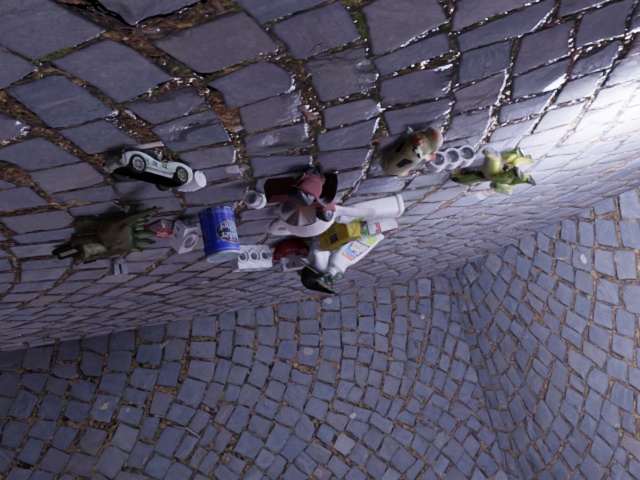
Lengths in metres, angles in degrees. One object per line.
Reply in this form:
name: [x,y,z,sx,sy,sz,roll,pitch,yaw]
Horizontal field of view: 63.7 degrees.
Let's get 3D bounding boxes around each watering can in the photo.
watering can: [0.005,-0.080,1.593,0.347,0.105,0.221,-13,165,1]

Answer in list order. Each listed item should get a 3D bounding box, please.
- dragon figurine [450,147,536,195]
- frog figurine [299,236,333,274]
dragon figurine: [0.525,-0.209,1.623,0.408,0.124,0.241,13,160,-42]
frog figurine: [0.009,0.045,1.963,0.135,0.124,0.159,35,90,-45]
